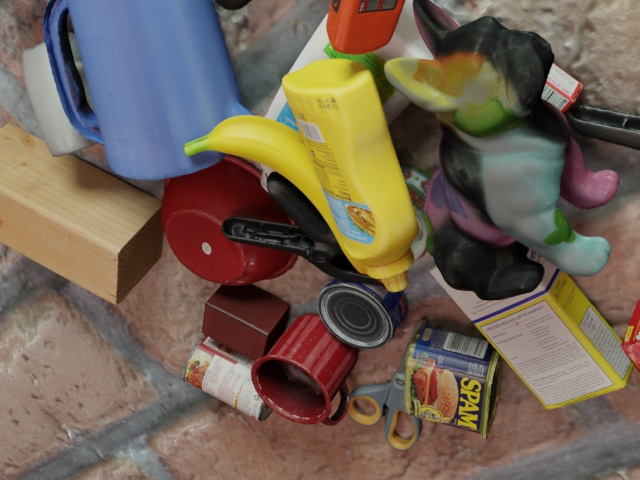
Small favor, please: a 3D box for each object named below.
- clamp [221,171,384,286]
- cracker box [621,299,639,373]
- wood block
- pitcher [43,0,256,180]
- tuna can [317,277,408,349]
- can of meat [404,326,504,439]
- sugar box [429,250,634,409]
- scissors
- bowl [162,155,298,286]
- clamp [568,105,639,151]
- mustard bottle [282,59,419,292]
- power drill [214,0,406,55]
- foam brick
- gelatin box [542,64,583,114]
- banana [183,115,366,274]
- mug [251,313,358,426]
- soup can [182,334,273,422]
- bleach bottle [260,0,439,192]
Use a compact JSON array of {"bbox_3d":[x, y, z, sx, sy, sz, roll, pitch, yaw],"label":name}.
[{"bbox_3d":[-0.007,0.001,0.992,0.171,0.039,0.120,33,152,-22],"label":"clamp"},{"bbox_3d":[0.371,0.098,0.827,0.214,0.072,0.164,-25,109,45],"label":"cracker box"},{"bbox_3d":[-0.278,-0.029,1.148,0.206,0.090,0.091,27,138,12],"label":"wood block"},{"bbox_3d":[-0.157,-0.182,0.903,0.145,0.149,0.243,-134,27,-56],"label":"pitcher"},{"bbox_3d":[0.041,0.066,1.053,0.086,0.033,0.086,19,134,20],"label":"tuna can"},{"bbox_3d":[0.129,0.135,1.028,0.084,0.057,0.102,12,132,17],"label":"can of meat"},{"bbox_3d":[0.188,0.066,0.945,0.176,0.048,0.094,51,136,-9],"label":"sugar box"},{"bbox_3d":[0.068,0.145,1.115,0.096,0.016,0.202,14,132,23],"label":"scissors"},{"bbox_3d":[-0.102,-0.008,1.071,0.162,0.055,0.162,19,135,20],"label":"bowl"},{"bbox_3d":[0.292,-0.066,0.764,0.210,0.036,0.165,46,137,-10],"label":"clamp"},{"bbox_3d":[0.033,-0.043,0.831,0.096,0.058,0.191,26,142,58],"label":"mustard bottle"},{"bbox_3d":[-0.014,-0.215,0.774,0.188,0.057,0.185,47,138,31],"label":"power drill"},{"bbox_3d":[-0.079,0.084,1.137,0.078,0.052,0.051,26,136,14],"label":"foam brick"},{"bbox_3d":[0.146,-0.116,0.826,0.089,0.030,0.073,35,138,-1],"label":"gelatin box"},{"bbox_3d":[-0.015,-0.048,0.898,0.197,0.037,0.070,35,120,-13],"label":"banana"},{"bbox_3d":[-0.006,0.140,1.113,0.093,0.081,0.117,-19,113,43],"label":"mug"},{"bbox_3d":[-0.093,0.151,1.193,0.102,0.068,0.069,26,136,12],"label":"soup can"},{"bbox_3d":[0.015,-0.110,0.899,0.102,0.068,0.251,39,140,0],"label":"bleach bottle"}]
